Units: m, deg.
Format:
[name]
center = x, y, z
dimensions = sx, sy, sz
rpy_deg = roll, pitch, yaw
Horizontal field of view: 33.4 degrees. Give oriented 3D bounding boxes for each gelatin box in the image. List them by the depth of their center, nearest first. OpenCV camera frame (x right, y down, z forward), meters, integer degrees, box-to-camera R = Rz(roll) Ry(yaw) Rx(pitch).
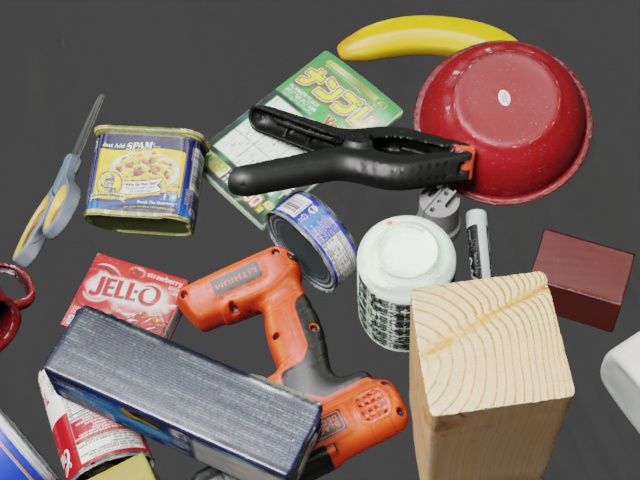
[gelatin box]
center = -0.164, 0.058, 0.908
dimensions = 0.089, 0.030, 0.073
rpy_deg = 17, 63, 13

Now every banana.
[banana]
center = 0.118, -0.182, 1.016
dimensions = 0.198, 0.037, 0.069
rpy_deg = 15, 61, 13

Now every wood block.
[wood block]
center = 0.112, 0.113, 0.753
dimensions = 0.091, 0.206, 0.090
rpy_deg = -7, 60, 1

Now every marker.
[marker]
center = 0.137, 0.030, 0.905
dimensions = 0.020, 0.020, 0.121
rpy_deg = -2, 61, 3

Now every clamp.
[clamp]
center = 0.025, -0.069, 0.905
dimensions = 0.210, 0.036, 0.164
rpy_deg = 7, 28, 7

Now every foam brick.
[foam brick]
center = 0.212, 0.033, 0.878
dimensions = 0.078, 0.053, 0.051
rpy_deg = 17, 63, 13

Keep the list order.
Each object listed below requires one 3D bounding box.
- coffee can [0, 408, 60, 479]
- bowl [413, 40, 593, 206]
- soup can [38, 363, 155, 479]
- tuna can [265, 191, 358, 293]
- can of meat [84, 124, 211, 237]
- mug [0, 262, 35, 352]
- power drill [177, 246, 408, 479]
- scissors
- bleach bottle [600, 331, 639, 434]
[coffee can]
center = -0.282, 0.191, 0.802
dimensions = 0.140, 0.103, 0.103
rpy_deg = -40, 65, -17
[bowl]
center = 0.163, -0.115, 0.944
dimensions = 0.162, 0.055, 0.162
rpy_deg = -1, 74, 5
[soup can]
center = -0.177, 0.142, 0.841
dimensions = 0.068, 0.068, 0.102
rpy_deg = -21, 61, -7
[tuna can]
center = -0.006, 0.001, 0.895
dimensions = 0.033, 0.086, 0.086
rpy_deg = -40, 65, -18
[can of meat]
center = -0.154, -0.052, 0.947
dimensions = 0.102, 0.057, 0.084
rpy_deg = 3, 73, 9
[mug]
center = -0.299, 0.048, 0.898
dimensions = 0.117, 0.093, 0.082
rpy_deg = -18, 53, -30
[power drill]
center = -0.047, 0.111, 0.854
dimensions = 0.184, 0.057, 0.188
rpy_deg = -24, 64, -7
[scissors]
center = -0.220, -0.065, 0.961
dimensions = 0.016, 0.096, 0.201
rpy_deg = 34, 62, -26
[bleach bottle]
center = 0.350, 0.072, 0.840
dimensions = 0.250, 0.068, 0.103
rpy_deg = -28, 63, -13
